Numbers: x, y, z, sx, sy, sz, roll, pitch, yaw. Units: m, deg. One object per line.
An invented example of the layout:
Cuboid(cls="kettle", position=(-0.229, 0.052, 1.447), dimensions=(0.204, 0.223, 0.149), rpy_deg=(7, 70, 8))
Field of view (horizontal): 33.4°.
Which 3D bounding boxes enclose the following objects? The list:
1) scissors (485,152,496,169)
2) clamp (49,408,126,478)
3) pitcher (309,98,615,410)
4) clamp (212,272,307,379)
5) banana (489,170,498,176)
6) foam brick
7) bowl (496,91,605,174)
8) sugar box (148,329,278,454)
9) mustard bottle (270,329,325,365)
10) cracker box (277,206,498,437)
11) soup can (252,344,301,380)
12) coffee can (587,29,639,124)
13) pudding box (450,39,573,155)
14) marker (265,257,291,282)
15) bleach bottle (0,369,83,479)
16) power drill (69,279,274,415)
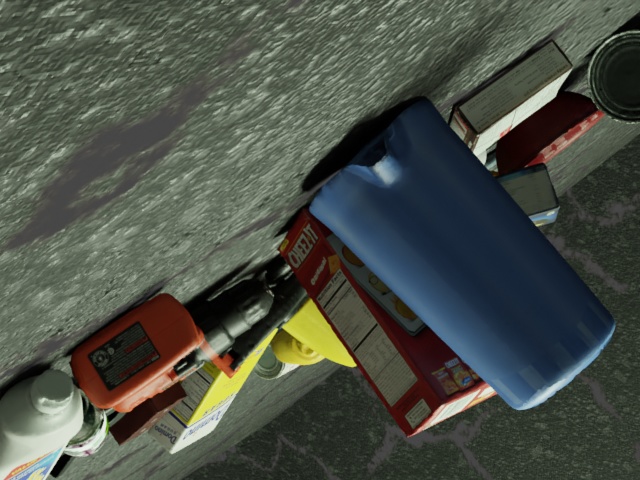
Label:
Cuboid(cls="scissors", position=(0.226, -0.110, 1.361), dimensions=(0.201, 0.016, 0.096), rpy_deg=(-28, 167, -41))
Cuboid(cls="clamp", position=(-0.250, 0.200, 1.100), dimensions=(0.171, 0.039, 0.120), rpy_deg=(-37, 172, 4))
Cuboid(cls="pitcher", position=(0.118, 0.015, 0.868), dimensions=(0.149, 0.243, 0.145), rpy_deg=(-36, 171, -43))
Cuboid(cls="clamp", position=(-0.046, 0.070, 1.095), dimensions=(0.209, 0.036, 0.165), rpy_deg=(-47, -179, -37))
Cuboid(cls="banana", position=(0.141, -0.026, 1.298), dimensions=(0.197, 0.069, 0.037), rpy_deg=(-50, 175, -19))
Cuboid(cls="foam brick", position=(-0.191, 0.172, 1.139), dimensions=(0.078, 0.051, 0.052), rpy_deg=(-42, 170, 32))
Cuboid(cls="bowl", position=(0.266, -0.129, 1.278), dimensions=(0.162, 0.055, 0.162), rpy_deg=(-35, 171, -6))
Cuboid(cls="sugar box", position=(-0.116, 0.152, 1.192), dimensions=(0.176, 0.048, 0.093), rpy_deg=(-60, 161, 22))
Cuboid(cls="mustard bottle", position=(-0.015, 0.113, 1.321), dimensions=(0.096, 0.058, 0.191), rpy_deg=(-24, -173, 2))
Cuboid(cls="cracker box", position=(0.086, 0.054, 0.965), dimensions=(0.163, 0.214, 0.072), rpy_deg=(-17, 153, -41))
Cuboid(cls="soup can", position=(-0.049, 0.150, 1.503), dimensions=(0.069, 0.068, 0.102), rpy_deg=(-42, 169, 33))
Cuboid(cls="coffee can", position=(0.374, -0.190, 1.222), dimensions=(0.103, 0.103, 0.140), rpy_deg=(-41, 170, 29))
Cuboid(cls="pudding box", position=(0.175, -0.130, 0.995), dimensions=(0.113, 0.039, 0.090), rpy_deg=(-37, 170, -4))
Cuboid(cls="marker", position=(-0.007, 0.001, 1.049), dimensions=(0.121, 0.020, 0.020), rpy_deg=(-39, 171, 15))
Cuboid(cls="bleach bottle", position=(-0.263, 0.180, 0.878), dimensions=(0.102, 0.068, 0.251), rpy_deg=(-18, 158, -42))
Cuboid(cls="power drill", position=(-0.127, 0.089, 0.927), dimensions=(0.184, 0.057, 0.187), rpy_deg=(-36, 171, 0))
